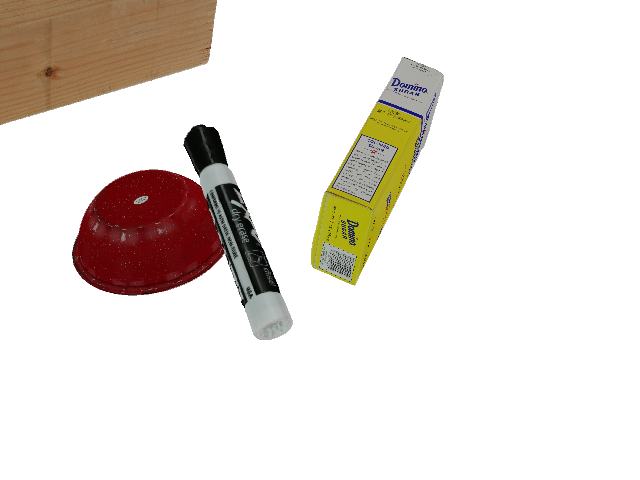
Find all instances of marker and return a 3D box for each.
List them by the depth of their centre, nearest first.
[{"bbox_3d":[-0.042,-0.008,0.514,0.020,0.121,0.020,-17,-30,-10],"label":"marker"}]

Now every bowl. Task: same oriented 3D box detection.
[{"bbox_3d":[-0.169,-0.020,1.037,0.162,0.055,0.162,-6,40,5],"label":"bowl"}]

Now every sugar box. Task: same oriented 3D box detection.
[{"bbox_3d":[0.048,-0.058,0.859,0.048,0.176,0.093,24,-39,10],"label":"sugar box"}]

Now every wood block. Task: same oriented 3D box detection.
[{"bbox_3d":[-0.191,-0.173,0.844,0.205,0.091,0.090,-24,54,-36],"label":"wood block"}]
